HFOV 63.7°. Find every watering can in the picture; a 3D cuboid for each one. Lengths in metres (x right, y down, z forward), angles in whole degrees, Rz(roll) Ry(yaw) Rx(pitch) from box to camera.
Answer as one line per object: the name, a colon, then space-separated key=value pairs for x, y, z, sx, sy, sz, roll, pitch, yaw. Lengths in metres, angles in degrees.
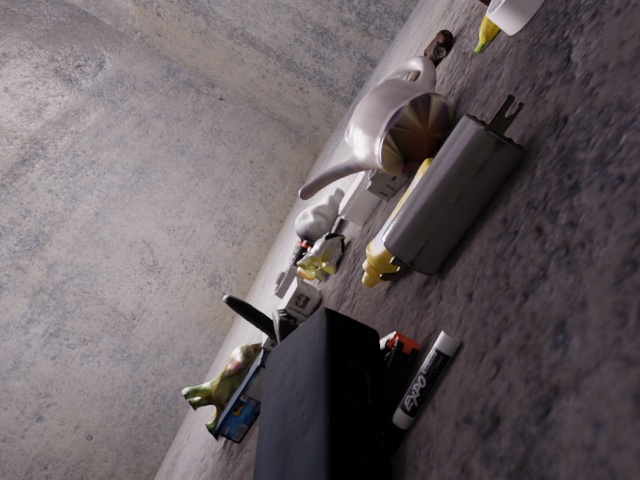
watering can: x=0.100 y=-0.176 z=0.920 sx=0.346 sy=0.103 sz=0.228 roll=-52 pitch=31 yaw=8

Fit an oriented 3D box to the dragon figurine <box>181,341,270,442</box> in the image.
dragon figurine: x=-0.203 y=0.356 z=1.270 sx=0.246 sy=0.123 sz=0.402 roll=-42 pitch=-16 yaw=-20

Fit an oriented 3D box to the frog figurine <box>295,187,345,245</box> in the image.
frog figurine: x=0.004 y=-0.068 z=1.355 sx=0.137 sy=0.123 sz=0.159 roll=1 pitch=-72 yaw=-77
